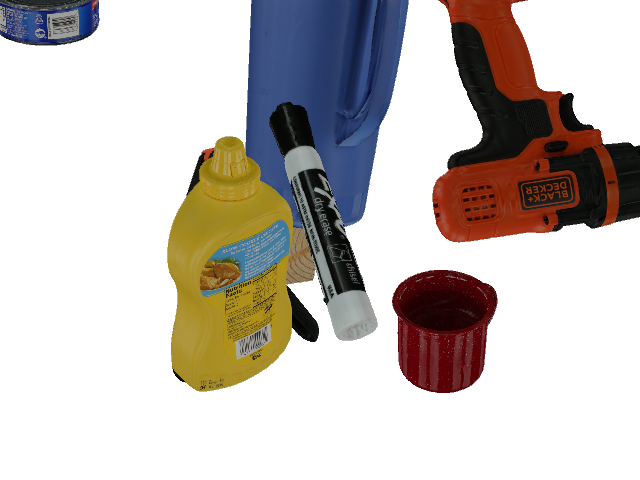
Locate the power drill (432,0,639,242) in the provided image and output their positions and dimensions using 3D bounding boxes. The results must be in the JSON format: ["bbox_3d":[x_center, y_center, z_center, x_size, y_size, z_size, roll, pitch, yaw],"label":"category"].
[{"bbox_3d":[0.152,-0.099,0.678,0.184,0.187,0.057,-9,-2,-4],"label":"power drill"}]

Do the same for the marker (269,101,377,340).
[{"bbox_3d":[-0.001,-0.012,0.481,0.020,0.121,0.020,-14,-28,-8],"label":"marker"}]

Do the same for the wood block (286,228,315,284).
[{"bbox_3d":[-0.085,-0.027,1.361,0.090,0.090,0.206,-8,27,-22],"label":"wood block"}]

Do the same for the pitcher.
[{"bbox_3d":[0.003,-0.134,0.905,0.145,0.243,0.149,9,15,11],"label":"pitcher"}]

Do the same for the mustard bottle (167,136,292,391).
[{"bbox_3d":[-0.063,0.013,0.754,0.096,0.192,0.058,-26,45,-32],"label":"mustard bottle"}]

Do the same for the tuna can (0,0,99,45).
[{"bbox_3d":[-0.218,-0.186,0.842,0.086,0.034,0.086,4,35,-3],"label":"tuna can"}]

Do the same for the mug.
[{"bbox_3d":[0.122,0.082,1.000,0.117,0.081,0.093,-30,44,-32],"label":"mug"}]

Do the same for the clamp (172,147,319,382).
[{"bbox_3d":[-0.074,0.017,0.998,0.164,0.210,0.036,-4,-1,-41],"label":"clamp"}]
